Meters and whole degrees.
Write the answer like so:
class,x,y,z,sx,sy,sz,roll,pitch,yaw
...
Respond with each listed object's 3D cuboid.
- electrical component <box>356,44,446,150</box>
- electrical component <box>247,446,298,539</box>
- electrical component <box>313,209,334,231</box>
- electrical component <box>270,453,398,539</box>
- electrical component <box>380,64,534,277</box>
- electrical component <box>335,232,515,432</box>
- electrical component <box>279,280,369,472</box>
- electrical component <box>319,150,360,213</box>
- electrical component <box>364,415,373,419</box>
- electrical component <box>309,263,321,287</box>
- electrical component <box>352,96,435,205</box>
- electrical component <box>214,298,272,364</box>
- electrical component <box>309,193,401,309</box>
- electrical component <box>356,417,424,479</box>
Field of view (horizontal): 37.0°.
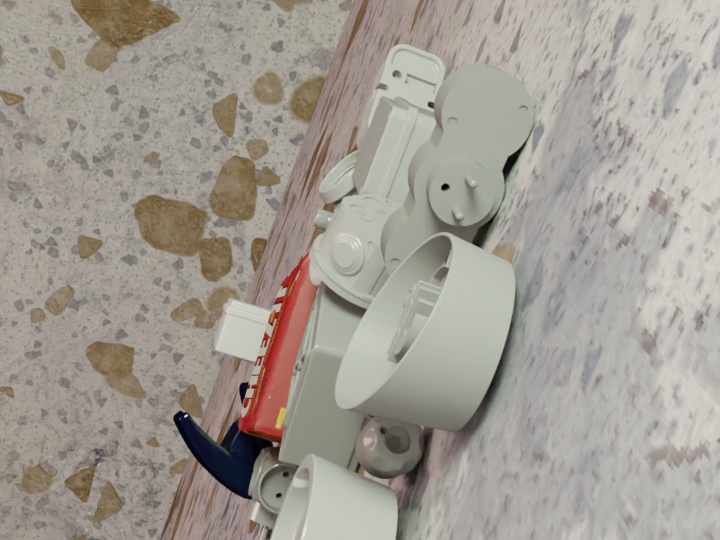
class,x,y,z,sx,sy,sz,roll,pitch,yaw
electrical component,0.035,-0.143,0.959,0.059,0.054,0.095,134,154,-71
electrical component,-0.075,0.199,0.935,0.077,0.044,0.079,-170,99,-81
electrical component,-0.012,-0.039,1.000,0.048,0.062,0.048,-161,90,-82
electrical component,-0.014,0.158,0.570,0.108,0.060,0.108,-161,90,-82
electrical component,0.056,-0.047,0.609,0.073,0.052,0.138,-100,31,-74
electrical component,0.034,0.031,0.533,0.099,0.064,0.099,-161,90,-82
electrical component,-0.016,0.071,0.764,0.108,0.056,0.108,-85,11,-59
electrical component,0.003,-0.064,0.912,0.058,0.057,0.078,-37,20,21
electrical component,0.015,0.062,0.664,0.043,0.043,0.062,121,164,-55
electrical component,0.000,0.000,0.818,0.044,0.065,0.044,-41,39,45
electrical component,0.035,-0.086,0.819,0.113,0.057,0.078,-106,36,-76
electrical component,-0.095,0.072,1.130,0.109,0.109,0.056,179,109,-81
electrical component,0.010,-0.012,0.741,0.051,0.080,0.080,-60,12,28
electrical component,0.014,0.101,0.609,0.061,0.035,0.035,124,163,-67
